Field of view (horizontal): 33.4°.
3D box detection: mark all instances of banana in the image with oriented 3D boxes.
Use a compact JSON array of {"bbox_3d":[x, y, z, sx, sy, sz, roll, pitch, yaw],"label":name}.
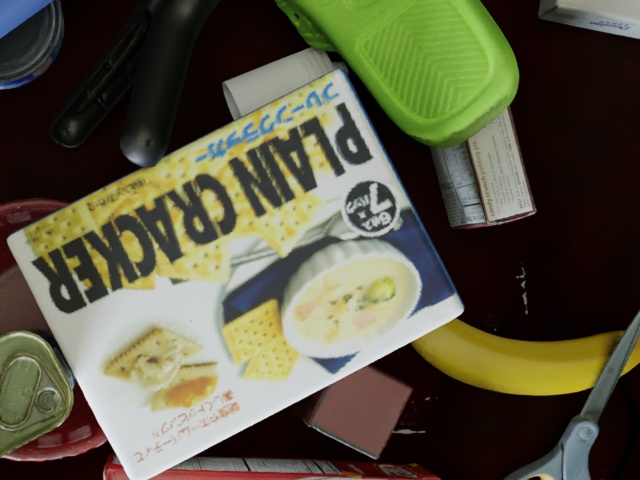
[{"bbox_3d":[0.135,0.073,0.737,0.197,0.037,0.069,16,88,-9],"label":"banana"}]

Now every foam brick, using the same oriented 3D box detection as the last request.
[{"bbox_3d":[0.019,0.103,0.698,0.051,0.078,0.053,27,87,-9],"label":"foam brick"}]

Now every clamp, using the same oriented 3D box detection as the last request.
[{"bbox_3d":[-0.087,-0.134,0.636,0.036,0.165,0.210,30,90,-30],"label":"clamp"}]

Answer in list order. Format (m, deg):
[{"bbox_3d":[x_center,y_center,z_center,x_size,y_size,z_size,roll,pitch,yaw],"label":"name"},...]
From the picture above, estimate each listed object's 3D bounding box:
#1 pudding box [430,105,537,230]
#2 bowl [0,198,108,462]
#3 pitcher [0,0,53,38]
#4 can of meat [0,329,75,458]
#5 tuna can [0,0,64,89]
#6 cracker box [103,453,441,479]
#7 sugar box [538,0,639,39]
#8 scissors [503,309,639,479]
[{"bbox_3d":[0.101,-0.065,0.707,0.039,0.090,0.113,-16,91,-9],"label":"pudding box"},{"bbox_3d":[-0.176,0.055,0.677,0.162,0.055,0.162,0,89,-9],"label":"bowl"},{"bbox_3d":[-0.194,-0.187,0.602,0.145,0.149,0.242,44,56,-9],"label":"pitcher"},{"bbox_3d":[-0.189,0.092,0.602,0.102,0.084,0.057,-28,93,-9],"label":"can of meat"},{"bbox_3d":[-0.208,-0.141,0.687,0.086,0.034,0.086,0,89,-9],"label":"tuna can"},{"bbox_3d":[-0.037,0.226,0.690,0.213,0.072,0.164,4,89,-10],"label":"cracker box"},{"bbox_3d":[0.215,-0.237,0.751,0.093,0.048,0.176,8,87,-9],"label":"sugar box"},{"bbox_3d":[0.191,0.148,0.737,0.096,0.016,0.202,38,96,-14],"label":"scissors"}]
